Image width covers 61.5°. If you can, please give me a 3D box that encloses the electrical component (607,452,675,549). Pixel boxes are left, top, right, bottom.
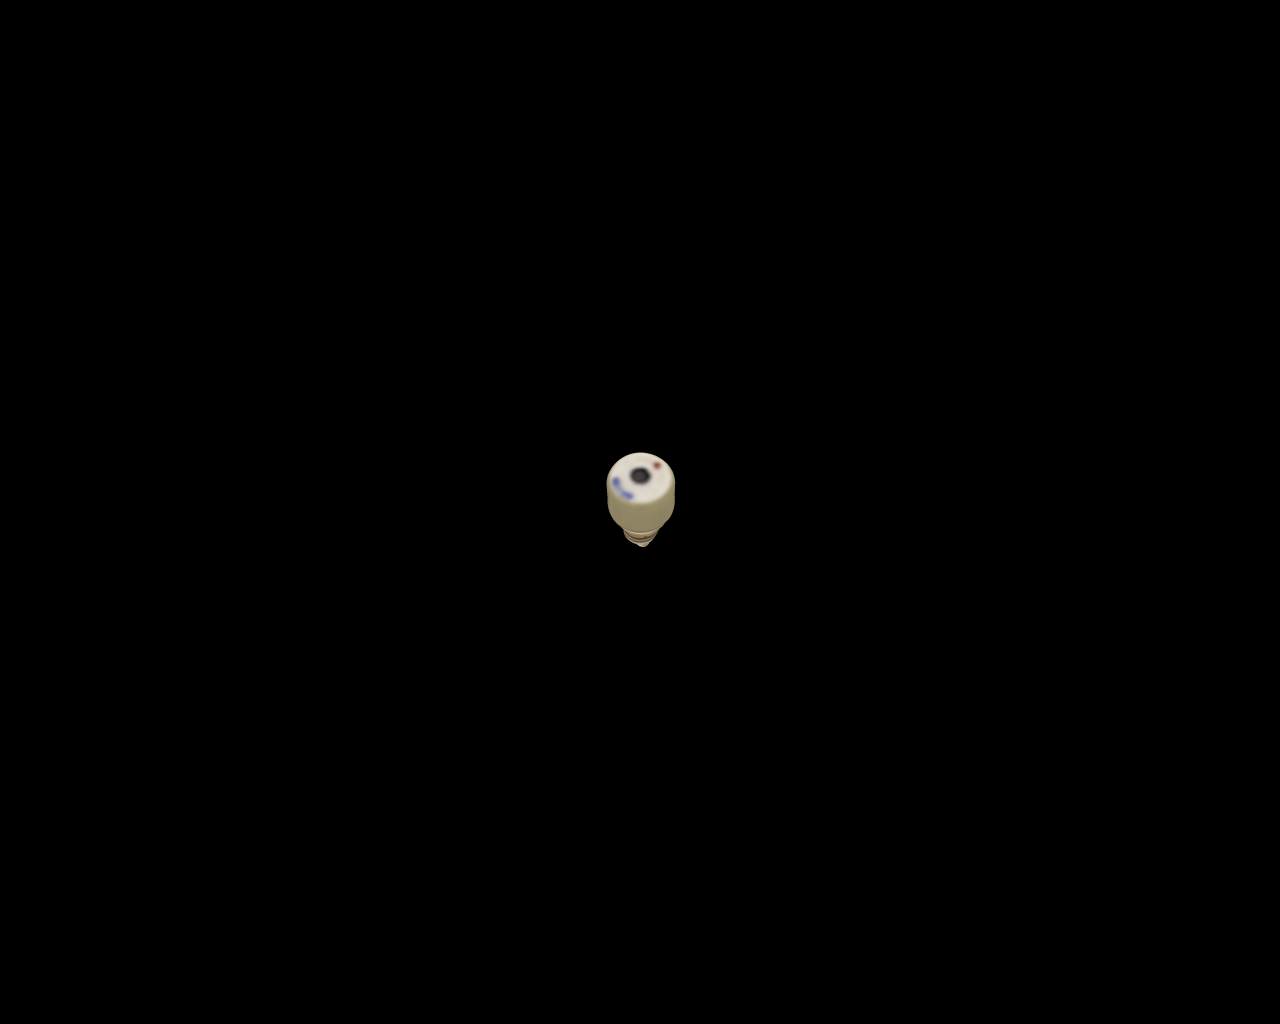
[{"bbox_3d":[0.001,-0.003,0.650,0.040,0.040,0.078,0,-33,0],"label":"electrical component"}]
